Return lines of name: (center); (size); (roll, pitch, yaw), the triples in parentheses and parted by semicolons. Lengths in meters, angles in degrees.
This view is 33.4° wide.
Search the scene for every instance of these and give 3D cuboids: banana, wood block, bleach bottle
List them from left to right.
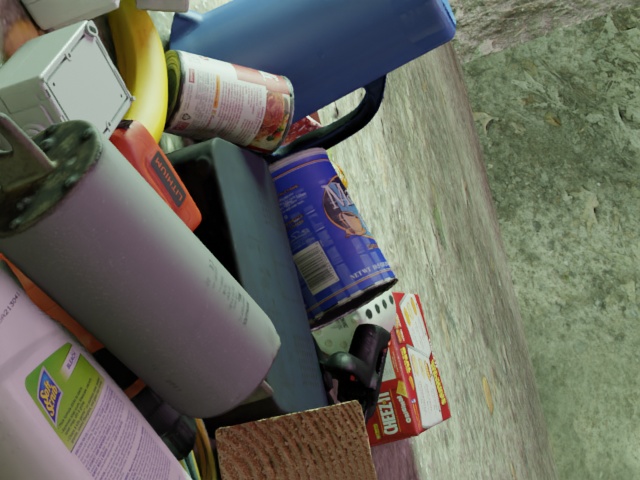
bleach bottle: (-0.135, 0.096, 0.553); (0.102, 0.068, 0.250); (-83, 149, -61)
banana: (-0.145, -0.121, 0.813); (0.069, 0.037, 0.198); (17, 50, -42)
wood block: (-0.014, 0.168, 0.720); (0.206, 0.090, 0.090); (99, -21, -76)

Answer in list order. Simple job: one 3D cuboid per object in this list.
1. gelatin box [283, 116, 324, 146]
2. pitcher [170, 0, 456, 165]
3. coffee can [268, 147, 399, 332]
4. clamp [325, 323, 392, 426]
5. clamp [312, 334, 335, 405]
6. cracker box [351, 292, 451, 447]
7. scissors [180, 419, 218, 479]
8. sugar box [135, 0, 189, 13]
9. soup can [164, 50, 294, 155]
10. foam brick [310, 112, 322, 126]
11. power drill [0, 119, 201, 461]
gelatin box: (-0.036, -0.099, 1.093); (0.030, 0.073, 0.089); (36, 6, 17)
pitcher: (-0.001, -0.174, 0.969); (0.145, 0.243, 0.149); (71, 15, 14)
coffee can: (-0.006, 0.001, 0.976); (0.140, 0.103, 0.102); (61, 13, 10)
clamp: (0.034, 0.147, 0.977); (0.209, 0.036, 0.164); (-50, 146, -70)
clamp: (-0.004, 0.144, 1.007); (0.171, 0.039, 0.120); (44, 28, -50)
cracker box: (0.087, 0.148, 1.263); (0.213, 0.072, 0.164); (14, 61, -74)
scissors: (-0.078, 0.209, 0.714); (0.096, 0.016, 0.202); (21, 53, -69)
sugar box: (-0.127, -0.243, 0.842); (0.176, 0.048, 0.093); (-109, -156, -66)
soup can: (-0.081, -0.112, 0.873); (0.102, 0.069, 0.068); (10, 56, -30)
foam brick: (-0.033, -0.140, 1.191); (0.051, 0.053, 0.078); (0, 73, -74)
power drill: (-0.122, 0.026, 0.679); (0.187, 0.057, 0.184); (-88, 155, -52)
